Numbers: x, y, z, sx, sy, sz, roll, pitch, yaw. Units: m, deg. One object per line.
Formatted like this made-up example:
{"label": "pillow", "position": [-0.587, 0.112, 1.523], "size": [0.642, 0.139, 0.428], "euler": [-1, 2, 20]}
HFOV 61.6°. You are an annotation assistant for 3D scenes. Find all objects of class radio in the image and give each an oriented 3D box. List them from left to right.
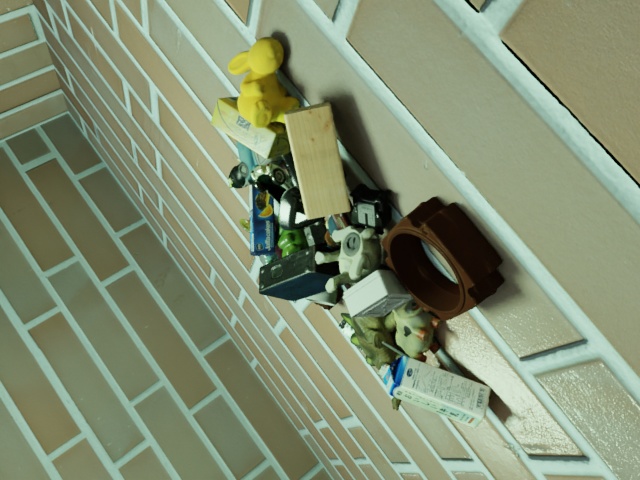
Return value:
{"label": "radio", "position": [-0.040, 0.083, 1.301], "size": [0.230, 0.131, 0.073], "euler": [-25, 58, 42]}

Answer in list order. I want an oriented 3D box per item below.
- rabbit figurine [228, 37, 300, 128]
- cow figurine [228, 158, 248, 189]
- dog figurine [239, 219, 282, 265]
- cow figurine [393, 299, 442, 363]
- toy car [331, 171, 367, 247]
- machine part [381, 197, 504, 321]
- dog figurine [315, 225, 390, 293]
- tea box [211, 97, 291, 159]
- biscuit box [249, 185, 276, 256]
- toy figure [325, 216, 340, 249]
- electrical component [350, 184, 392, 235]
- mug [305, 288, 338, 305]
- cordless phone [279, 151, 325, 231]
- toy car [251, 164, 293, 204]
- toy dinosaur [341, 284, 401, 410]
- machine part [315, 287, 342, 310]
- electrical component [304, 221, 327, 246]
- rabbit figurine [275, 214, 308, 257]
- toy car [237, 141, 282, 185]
{"label": "rabbit figurine", "position": [-0.114, -0.341, 1.124], "size": [0.163, 0.122, 0.173], "euler": [49, 143, 38]}
{"label": "cow figurine", "position": [-0.201, -0.190, 1.459], "size": [0.068, 0.098, 0.167], "euler": [62, 156, 3]}
{"label": "dog figurine", "position": [-0.158, 0.017, 1.637], "size": [0.219, 0.108, 0.191], "euler": [57, 159, 9]}
{"label": "cow figurine", "position": [0.200, 0.176, 1.191], "size": [0.127, 0.085, 0.194], "euler": [30, 147, 35]}
{"label": "toy car", "position": [0.042, -0.072, 1.154], "size": [0.202, 0.089, 0.053], "euler": [63, -171, -11]}
{"label": "machine part", "position": [0.216, 0.040, 0.981], "size": [0.201, 0.087, 0.201], "euler": [54, 156, 9]}
{"label": "dog figurine", "position": [0.112, 0.044, 1.153], "size": [0.172, 0.190, 0.121], "euler": [-35, 57, 41]}
{"label": "tea box", "position": [-0.149, -0.256, 1.216], "size": [0.170, 0.098, 0.068], "euler": [35, 120, 17]}
{"label": "biscuit box", "position": [-0.158, -0.057, 1.467], "size": [0.059, 0.063, 0.202], "euler": [153, 115, -72]}
{"label": "toy figure", "position": [0.045, -0.014, 1.261], "size": [0.064, 0.058, 0.154], "euler": [35, 148, 16]}
{"label": "electrical component", "position": [0.104, -0.051, 1.093], "size": [0.075, 0.048, 0.119], "euler": [19, 136, 25]}
{"label": "mug", "position": [0.000, 0.110, 1.410], "size": [0.110, 0.107, 0.080], "euler": [10, 168, 24]}
{"label": "cordless phone", "position": [-0.056, -0.121, 1.227], "size": [0.089, 0.146, 0.184], "euler": [-31, 83, 40]}
{"label": "toy car", "position": [-0.082, -0.113, 1.298], "size": [0.074, 0.056, 0.201], "euler": [-16, 134, 39]}
{"label": "toy dinosaur", "position": [0.129, 0.215, 1.346], "size": [0.199, 0.105, 0.470], "euler": [13, 122, 63]}
{"label": "machine part", "position": [-0.009, 0.115, 1.534], "size": [0.179, 0.056, 0.179], "euler": [44, 154, 27]}
{"label": "electrical component", "position": [-0.004, -0.005, 1.349], "size": [0.045, 0.078, 0.102], "euler": [-30, 80, 49]}
{"label": "rabbit figurine", "position": [-0.061, -0.019, 1.434], "size": [0.159, 0.121, 0.170], "euler": [166, 89, -72]}
{"label": "toy car", "position": [-0.141, -0.220, 1.321], "size": [0.103, 0.109, 0.161], "euler": [-2, 104, 35]}
